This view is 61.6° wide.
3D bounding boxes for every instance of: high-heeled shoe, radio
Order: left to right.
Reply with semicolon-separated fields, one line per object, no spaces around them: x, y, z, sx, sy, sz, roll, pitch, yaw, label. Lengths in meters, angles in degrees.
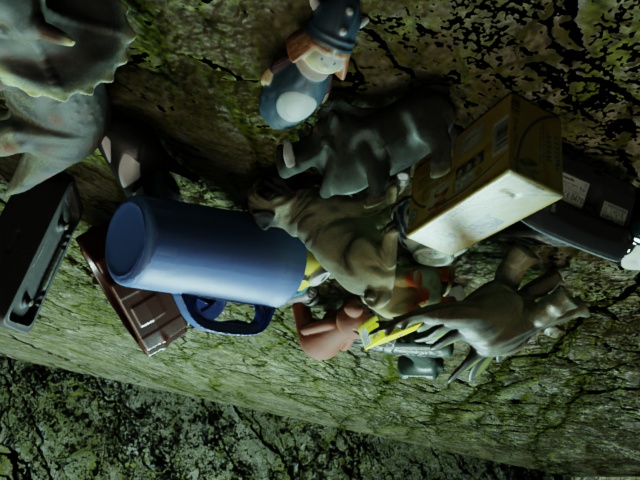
-0.439;0.020;0.805;0.073;0.229;0.131;18;156;-7;radio
-0.256;-0.073;0.724;0.145;0.086;0.249;27;146;-22;high-heeled shoe

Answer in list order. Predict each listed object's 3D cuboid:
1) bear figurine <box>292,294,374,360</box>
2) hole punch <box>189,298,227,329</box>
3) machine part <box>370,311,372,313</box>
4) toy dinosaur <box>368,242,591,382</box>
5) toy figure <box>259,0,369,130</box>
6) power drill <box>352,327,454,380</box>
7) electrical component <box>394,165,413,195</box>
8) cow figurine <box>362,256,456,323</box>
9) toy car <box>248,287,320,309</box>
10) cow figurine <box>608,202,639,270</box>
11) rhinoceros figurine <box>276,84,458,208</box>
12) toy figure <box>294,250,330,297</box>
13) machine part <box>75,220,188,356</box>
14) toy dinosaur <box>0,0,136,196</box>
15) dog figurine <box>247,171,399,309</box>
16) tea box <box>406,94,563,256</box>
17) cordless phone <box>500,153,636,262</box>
0.039;0.151;1.049;0.120;0.132;0.196;23;133;-26;bear figurine
-0.185;0.071;0.930;0.092;0.142;0.115;0;143;5;hole punch
0.083;0.066;0.891;0.084;0.039;0.138;-11;127;30;machine part
0.236;0.108;0.722;0.198;0.105;0.471;-46;141;18;toy dinosaur
-0.008;-0.157;0.491;0.064;0.058;0.154;-19;169;-34;toy figure
0.186;0.242;1.198;0.232;0.086;0.207;-4;143;21;power drill
0.060;-0.089;0.610;0.102;0.045;0.078;3;154;13;electrical component
0.133;0.071;0.794;0.127;0.085;0.195;1;-176;38;cow figurine
-0.097;0.105;1.047;0.202;0.053;0.089;-9;151;31;toy car
0.381;-0.021;0.610;0.098;0.068;0.167;11;153;11;cow figurine
0.045;-0.094;0.541;0.190;0.073;0.112;-15;111;24;rhinoceros figurine
-0.044;0.046;0.879;0.089;0.082;0.180;23;154;-22;toy figure
-0.308;0.074;0.889;0.202;0.087;0.200;23;138;49;machine part
-0.279;-0.143;0.537;0.192;0.131;0.404;15;154;-6;toy dinosaur
-0.001;-0.002;0.676;0.191;0.172;0.121;1;142;2;dog figurine
0.168;-0.061;0.569;0.068;0.098;0.169;21;153;-17;tea box
0.255;-0.029;0.639;0.146;0.088;0.184;18;171;-16;cordless phone
